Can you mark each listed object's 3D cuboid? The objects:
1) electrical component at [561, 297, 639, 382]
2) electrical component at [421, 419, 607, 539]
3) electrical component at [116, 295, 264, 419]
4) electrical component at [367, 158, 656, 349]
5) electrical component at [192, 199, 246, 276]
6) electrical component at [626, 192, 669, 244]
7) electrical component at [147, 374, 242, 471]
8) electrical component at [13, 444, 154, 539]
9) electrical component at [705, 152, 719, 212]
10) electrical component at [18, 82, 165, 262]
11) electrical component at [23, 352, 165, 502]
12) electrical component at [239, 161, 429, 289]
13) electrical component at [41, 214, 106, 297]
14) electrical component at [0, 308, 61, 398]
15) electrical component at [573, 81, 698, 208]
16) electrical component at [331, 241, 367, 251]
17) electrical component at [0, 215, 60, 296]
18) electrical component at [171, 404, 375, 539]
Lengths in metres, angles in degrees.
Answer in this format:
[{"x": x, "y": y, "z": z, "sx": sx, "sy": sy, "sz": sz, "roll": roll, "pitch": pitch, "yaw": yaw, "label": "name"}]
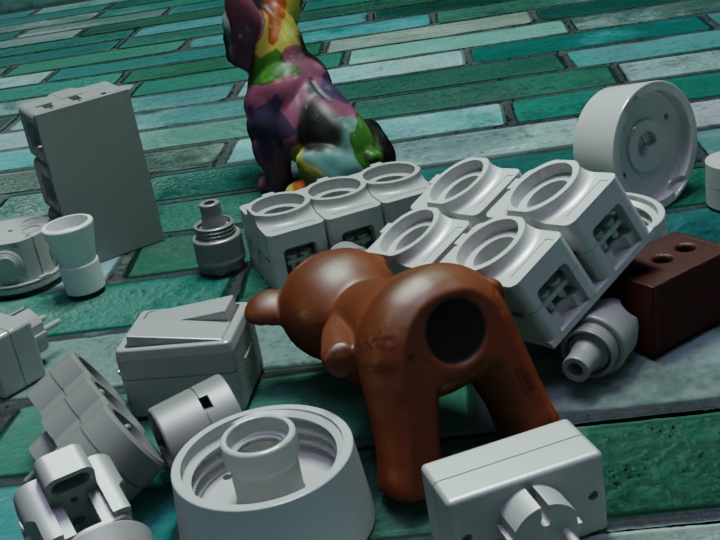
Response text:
[{"x": 0.146, "y": 0.047, "z": 0.673, "sx": 0.043, "sy": 0.043, "sz": 0.062, "roll": 6, "pitch": 29, "yaw": 32, "label": "electrical component"}, {"x": 0.084, "y": 0.121, "z": 0.526, "sx": 0.083, "sy": 0.047, "sz": 0.075, "roll": -15, "pitch": 24, "yaw": -13, "label": "electrical component"}, {"x": -0.121, "y": 0.058, "z": 0.730, "sx": 0.096, "sy": 0.061, "sz": 0.061, "roll": -5, "pitch": 24, "yaw": 10, "label": "electrical component"}, {"x": 0.092, "y": -0.019, "z": 0.738, "sx": 0.105, "sy": 0.060, "sz": 0.186, "roll": -45, "pitch": 25, "yaw": -17, "label": "electrical component"}, {"x": -0.124, "y": -0.029, "z": 0.927, "sx": 0.043, "sy": 0.062, "sz": 0.043, "roll": -8, "pitch": 24, "yaw": 4, "label": "electrical component"}, {"x": 0.177, "y": -0.024, "z": 0.798, "sx": 0.108, "sy": 0.060, "sz": 0.108, "roll": -9, "pitch": 24, "yaw": 4, "label": "electrical component"}, {"x": -0.096, "y": 0.097, "z": 0.644, "sx": 0.047, "sy": 0.055, "sz": 0.055, "roll": -23, "pitch": 26, "yaw": -19, "label": "electrical component"}, {"x": -0.140, "y": 0.137, "z": 0.551, "sx": 0.058, "sy": 0.078, "sz": 0.057, "roll": -21, "pitch": 47, "yaw": -25, "label": "electrical component"}, {"x": 0.348, "y": -0.088, "z": 0.860, "sx": 0.138, "sy": 0.073, "sz": 0.052, "roll": 2, "pitch": 26, "yaw": 25, "label": "electrical component"}, {"x": -0.250, "y": -0.090, "z": 1.003, "sx": 0.089, "sy": 0.150, "sz": 0.062, "roll": -22, "pitch": 28, "yaw": -26, "label": "electrical component"}, {"x": -0.175, "y": 0.108, "z": 0.654, "sx": 0.074, "sy": 0.052, "sz": 0.138, "roll": -44, "pitch": 31, "yaw": -8, "label": "electrical component"}, {"x": -0.017, "y": -0.041, "z": 0.912, "sx": 0.150, "sy": 0.061, "sz": 0.089, "roll": -17, "pitch": 25, "yaw": -16, "label": "electrical component"}, {"x": -0.244, "y": -0.010, "z": 0.927, "sx": 0.044, "sy": 0.065, "sz": 0.044, "roll": -9, "pitch": 23, "yaw": 4, "label": "electrical component"}, {"x": -0.263, "y": 0.053, "z": 0.814, "sx": 0.066, "sy": 0.047, "sz": 0.077, "roll": 10, "pitch": 30, "yaw": 38, "label": "electrical component"}, {"x": 0.228, "y": -0.106, "z": 0.914, "sx": 0.108, "sy": 0.108, "sz": 0.060, "roll": -25, "pitch": 22, "yaw": -31, "label": "electrical component"}, {"x": 0.000, "y": 0.000, "z": 0.841, "sx": 0.044, "sy": 0.044, "sz": 0.065, "roll": -20, "pitch": 21, "yaw": -22, "label": "electrical component"}, {"x": -0.311, "y": -0.013, "z": 0.976, "sx": 0.080, "sy": 0.051, "sz": 0.080, "roll": -8, "pitch": 24, "yaw": 4, "label": "electrical component"}, {"x": -0.049, "y": 0.113, "z": 0.578, "sx": 0.108, "sy": 0.060, "sz": 0.108, "roll": -8, "pitch": 24, "yaw": 4, "label": "electrical component"}]
